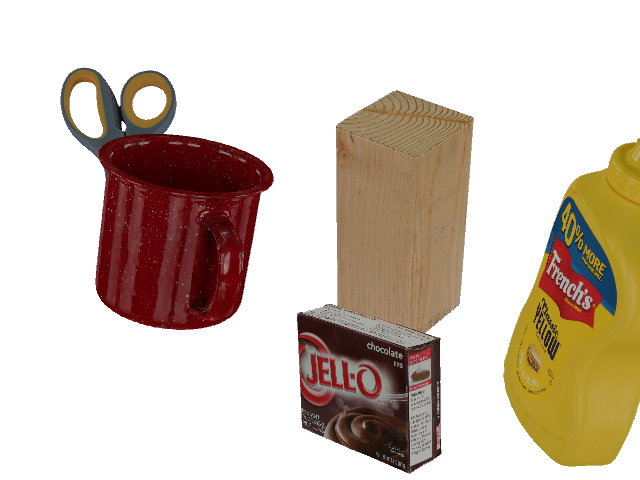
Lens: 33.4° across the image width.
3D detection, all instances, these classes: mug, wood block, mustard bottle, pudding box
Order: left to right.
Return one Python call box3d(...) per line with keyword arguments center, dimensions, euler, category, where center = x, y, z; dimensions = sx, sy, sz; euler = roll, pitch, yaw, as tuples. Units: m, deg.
box3d(center=(-0.071, 0.000, 0.569), dimensions=(0.093, 0.081, 0.117), euler=(-4, 26, -33), category="mug")
box3d(center=(0.033, 0.100, 0.747), dimensions=(0.039, 0.090, 0.114), euler=(-17, 20, -42), category="pudding box")
box3d(center=(0.076, -0.020, 0.987), dimensions=(0.091, 0.206, 0.090), euler=(25, 43, 33), category="wood block")
box3d(center=(0.150, 0.022, 0.558), dimensions=(0.058, 0.192, 0.096), euler=(2, 38, -12), category="mustard bottle")

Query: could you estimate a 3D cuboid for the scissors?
box3d(center=(-0.133, -0.053, 0.796), dimensions=(0.096, 0.202, 0.016), euler=(-21, -24, -14), category="scissors")
